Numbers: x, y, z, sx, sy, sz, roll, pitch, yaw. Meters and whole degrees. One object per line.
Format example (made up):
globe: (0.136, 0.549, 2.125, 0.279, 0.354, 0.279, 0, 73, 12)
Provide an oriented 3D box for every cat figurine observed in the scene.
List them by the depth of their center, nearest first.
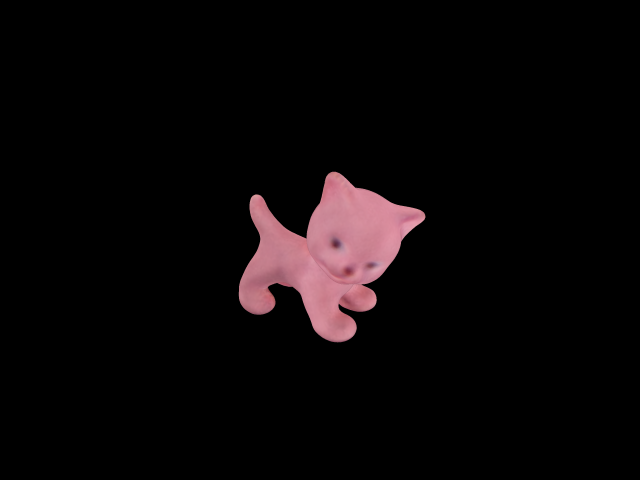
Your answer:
cat figurine: (0.004, 0.001, 0.400, 0.127, 0.118, 0.067, 14, 32, 24)
